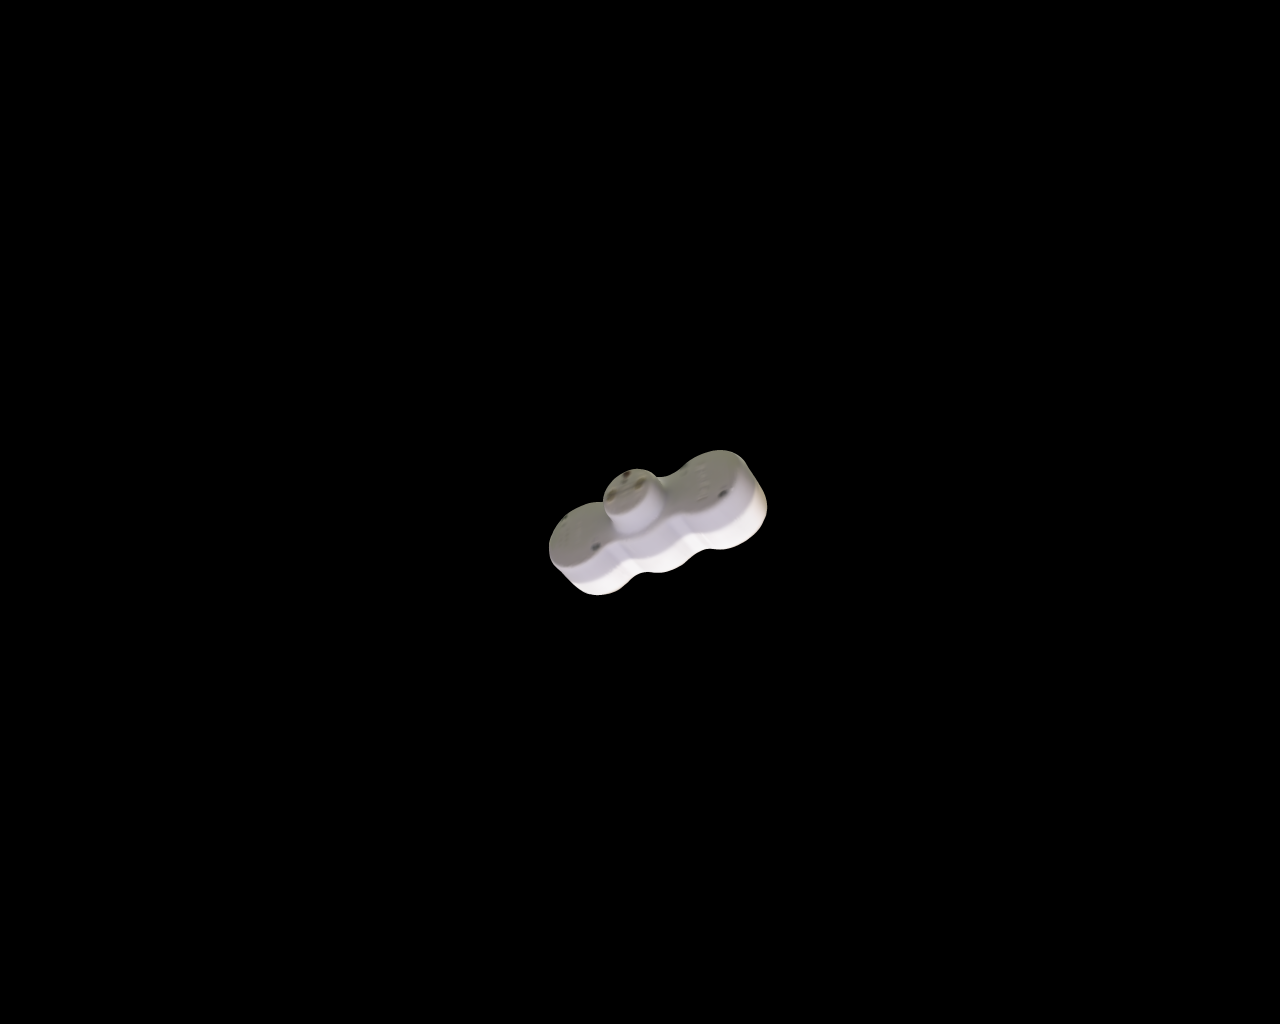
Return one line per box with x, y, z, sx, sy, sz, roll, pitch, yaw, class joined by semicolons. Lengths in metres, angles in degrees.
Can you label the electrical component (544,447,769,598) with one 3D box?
0.001;-0.003;0.650;0.138;0.052;0.073;-22;-48;21;electrical component
